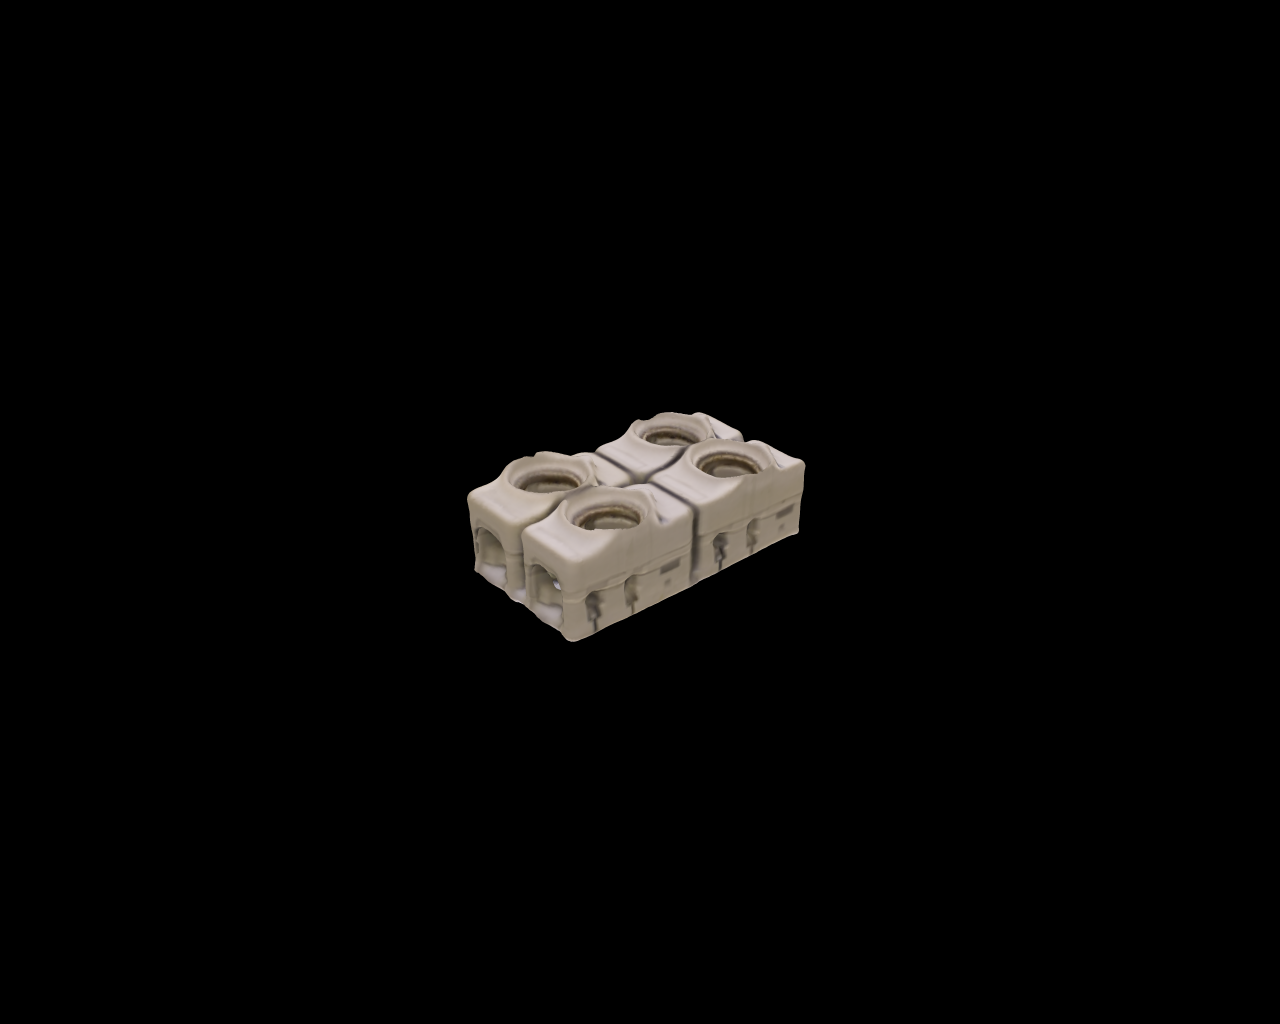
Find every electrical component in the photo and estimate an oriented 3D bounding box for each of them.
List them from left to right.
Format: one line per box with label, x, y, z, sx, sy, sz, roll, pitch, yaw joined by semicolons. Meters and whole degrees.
electrical component;0.001;-0.003;0.650;0.186;0.060;0.105;-22;37;-33
